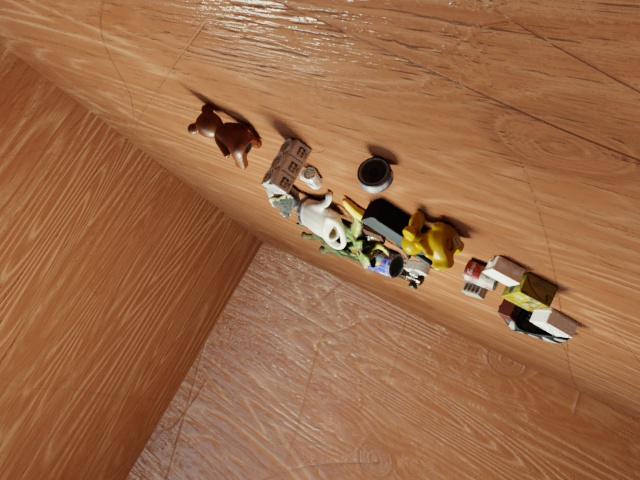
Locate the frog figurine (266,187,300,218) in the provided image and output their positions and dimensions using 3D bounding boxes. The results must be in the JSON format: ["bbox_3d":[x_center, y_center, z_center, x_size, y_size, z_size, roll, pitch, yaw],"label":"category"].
[{"bbox_3d":[-0.146,-0.184,2.017,0.136,0.121,0.163,25,-151,-27],"label":"frog figurine"}]

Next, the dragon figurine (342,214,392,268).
[{"bbox_3d":[0.136,-0.019,2.003,0.245,0.123,0.402,28,156,47],"label":"dragon figurine"}]

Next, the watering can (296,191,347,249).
[{"bbox_3d":[0.006,-0.098,1.939,0.227,0.105,0.339,32,154,33],"label":"watering can"}]
